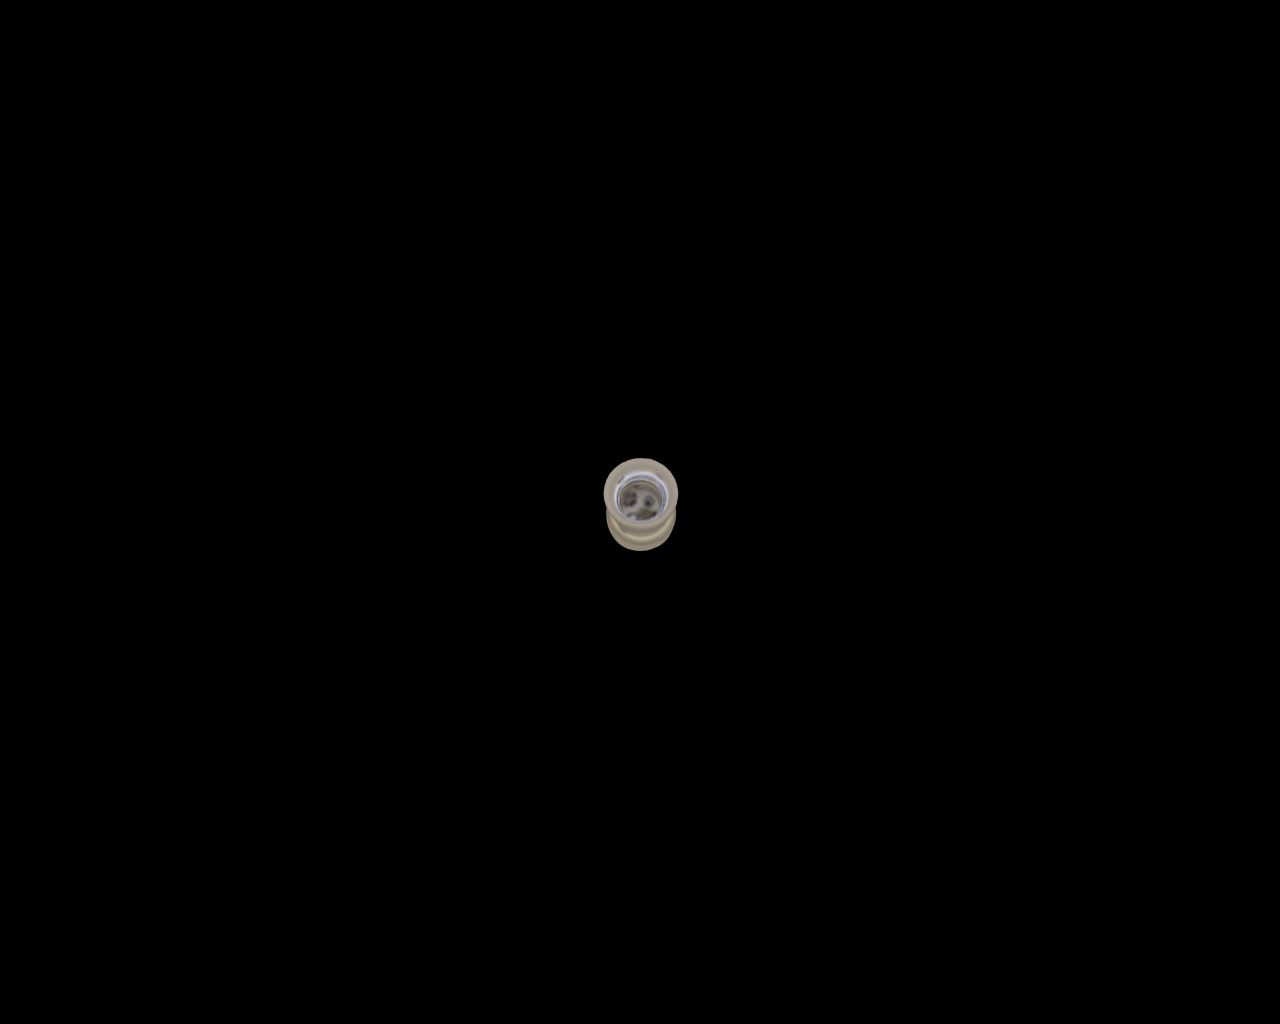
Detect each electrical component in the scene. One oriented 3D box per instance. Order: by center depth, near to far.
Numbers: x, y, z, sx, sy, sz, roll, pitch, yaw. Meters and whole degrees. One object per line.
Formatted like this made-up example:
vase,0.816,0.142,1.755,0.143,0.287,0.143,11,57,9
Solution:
electrical component,0.001,-0.003,0.650,0.045,0.045,0.055,0,-19,0
